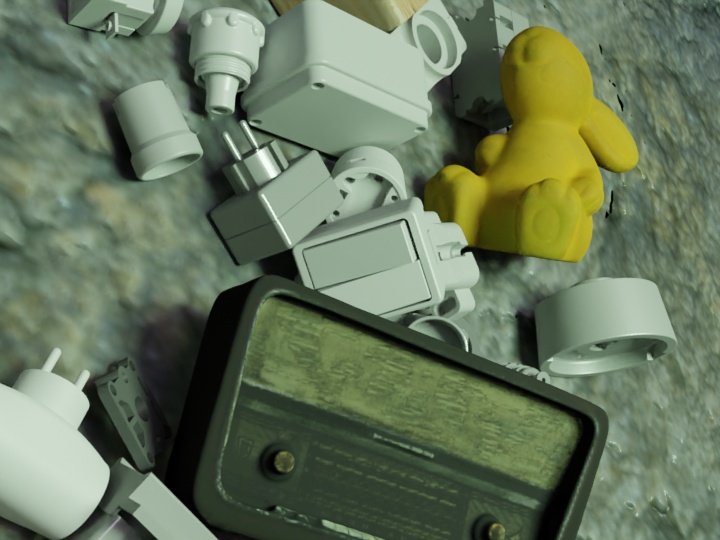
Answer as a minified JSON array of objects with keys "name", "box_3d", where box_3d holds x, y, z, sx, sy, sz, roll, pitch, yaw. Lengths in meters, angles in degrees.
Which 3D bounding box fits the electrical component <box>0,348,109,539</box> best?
[{"name":"electrical component","box_3d":[-0.155,0.074,0.513,0.077,0.044,0.079,44,48,-28]}]

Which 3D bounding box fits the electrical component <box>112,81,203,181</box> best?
[{"name":"electrical component","box_3d":[-0.117,-0.080,0.615,0.040,0.040,0.046,-20,85,-49]}]

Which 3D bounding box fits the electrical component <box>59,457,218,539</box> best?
[{"name":"electrical component","box_3d":[-0.093,0.160,0.532,0.063,0.079,0.121,-47,113,-21]}]

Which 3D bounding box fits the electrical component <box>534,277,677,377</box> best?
[{"name":"electrical component","box_3d":[0.191,0.041,0.855,0.108,0.108,0.060,14,60,-44]}]

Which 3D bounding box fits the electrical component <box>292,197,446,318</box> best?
[{"name":"electrical component","box_3d":[0.000,0.000,0.670,0.061,0.096,0.061,-63,136,-76]}]

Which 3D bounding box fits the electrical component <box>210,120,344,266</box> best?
[{"name":"electrical component","box_3d":[-0.059,-0.055,0.660,0.066,0.047,0.076,-44,110,-47]}]

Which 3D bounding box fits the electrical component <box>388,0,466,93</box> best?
[{"name":"electrical component","box_3d":[0.036,-0.160,0.796,0.050,0.056,0.089,56,44,-17]}]

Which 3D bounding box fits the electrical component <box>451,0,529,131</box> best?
[{"name":"electrical component","box_3d":[0.111,-0.166,0.883,0.056,0.050,0.089,12,68,-44]}]

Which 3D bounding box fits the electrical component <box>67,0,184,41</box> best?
[{"name":"electrical component","box_3d":[-0.135,-0.163,0.621,0.055,0.048,0.066,7,71,-38]}]

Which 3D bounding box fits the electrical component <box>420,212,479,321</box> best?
[{"name":"electrical component","box_3d":[0.040,-0.002,0.740,0.057,0.058,0.078,-4,67,-47]}]

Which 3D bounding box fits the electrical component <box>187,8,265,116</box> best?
[{"name":"electrical component","box_3d":[-0.084,-0.127,0.664,0.048,0.048,0.062,16,71,-43]}]

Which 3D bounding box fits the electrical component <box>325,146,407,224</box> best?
[{"name":"electrical component","box_3d":[0.004,-0.051,0.715,0.055,0.055,0.047,52,18,-20]}]

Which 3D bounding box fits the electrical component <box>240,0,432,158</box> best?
[{"name":"electrical component","box_3d":[-0.015,-0.120,0.710,0.113,0.078,0.057,15,62,-43]}]

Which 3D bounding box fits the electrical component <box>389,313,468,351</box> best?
[{"name":"electrical component","box_3d":[0.027,0.049,0.705,0.079,0.077,0.043,19,83,0]}]

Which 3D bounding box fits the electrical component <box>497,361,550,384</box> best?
[{"name":"electrical component","box_3d":[0.106,0.085,0.770,0.040,0.078,0.040,10,71,-30]}]
